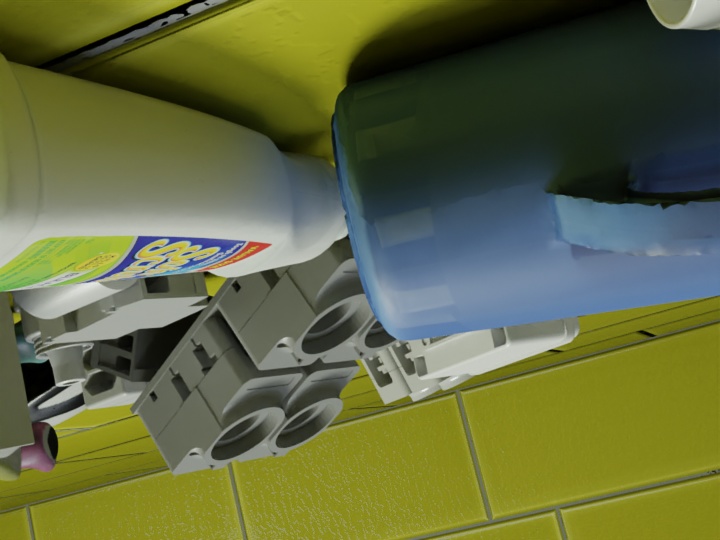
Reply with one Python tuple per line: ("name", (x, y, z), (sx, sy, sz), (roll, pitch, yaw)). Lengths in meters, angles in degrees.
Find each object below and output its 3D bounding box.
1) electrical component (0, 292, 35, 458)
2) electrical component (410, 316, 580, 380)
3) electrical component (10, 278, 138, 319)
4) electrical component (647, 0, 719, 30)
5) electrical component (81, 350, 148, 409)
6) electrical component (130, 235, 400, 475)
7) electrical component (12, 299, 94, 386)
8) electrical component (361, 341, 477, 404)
("electrical component", (-0.254, 0.048, 0.479), (0.186, 0.105, 0.060), (-8, 168, -28))
("electrical component", (0.072, 0.005, 0.666), (0.056, 0.108, 0.109), (-5, 166, -29))
("electrical component", (-0.128, -0.008, 0.518), (0.081, 0.043, 0.043), (-20, 168, 31))
("electrical component", (0.136, -0.109, 0.328), (0.077, 0.044, 0.079), (-12, 169, -7))
("electrical component", (-0.157, 0.059, 0.766), (0.047, 0.065, 0.077), (-22, 166, 37))
("electrical component", (-0.039, 0.043, 0.643), (0.105, 0.060, 0.186), (0, 137, -51))
("electrical component", (-0.177, 0.037, 0.637), (0.048, 0.062, 0.048), (-13, 169, -3))
("electrical component", (0.102, 0.044, 0.898), (0.186, 0.060, 0.105), (-27, 176, -28))
